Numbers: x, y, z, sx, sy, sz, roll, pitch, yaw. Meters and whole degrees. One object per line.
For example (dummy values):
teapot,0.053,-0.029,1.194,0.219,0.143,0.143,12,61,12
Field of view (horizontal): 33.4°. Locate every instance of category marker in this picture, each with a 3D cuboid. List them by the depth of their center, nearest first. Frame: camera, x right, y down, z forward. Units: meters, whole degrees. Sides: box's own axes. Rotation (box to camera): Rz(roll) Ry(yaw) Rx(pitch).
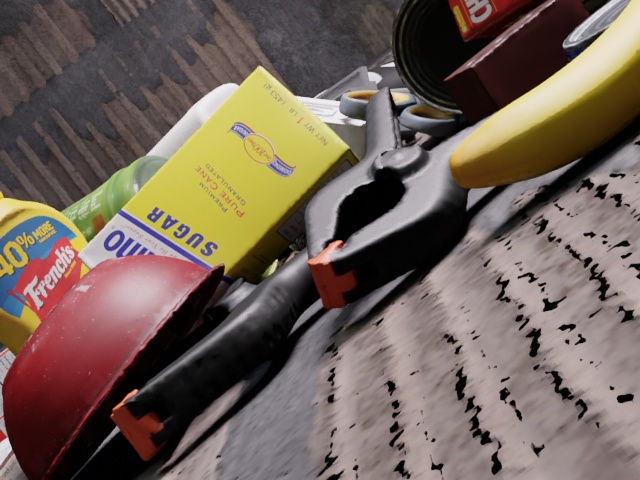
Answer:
marker,-0.005,0.001,0.717,0.020,0.020,0.121,-38,8,-7

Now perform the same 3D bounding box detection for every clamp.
clamp,0.054,-0.030,0.524,0.120,0.039,0.171,-8,36,33
clamp,-0.030,0.037,0.553,0.165,0.036,0.209,-34,6,32

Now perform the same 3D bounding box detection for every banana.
banana,0.134,-0.092,0.472,0.070,0.037,0.197,24,73,32

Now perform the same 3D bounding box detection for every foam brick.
foam brick,0.118,-0.096,0.607,0.078,0.051,0.053,-39,8,-9

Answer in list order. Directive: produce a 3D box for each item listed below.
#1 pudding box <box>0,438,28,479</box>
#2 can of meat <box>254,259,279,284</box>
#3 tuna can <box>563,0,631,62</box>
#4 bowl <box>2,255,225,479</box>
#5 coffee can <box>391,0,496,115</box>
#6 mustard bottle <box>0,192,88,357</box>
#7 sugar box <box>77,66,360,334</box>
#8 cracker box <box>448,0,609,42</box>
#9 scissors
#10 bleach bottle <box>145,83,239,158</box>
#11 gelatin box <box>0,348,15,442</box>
pudding box,-0.194,0.155,0.606,0.090,0.039,0.113,-36,10,8
can of meat,-0.080,0.027,0.769,0.084,0.057,0.102,-34,8,8
tuna can,0.166,-0.109,0.539,0.086,0.034,0.086,-37,8,6
bowl,-0.121,0.062,0.577,0.162,0.055,0.162,-52,-1,-2
coffee can,0.115,-0.160,0.807,0.103,0.103,0.140,-34,9,22
mustard bottle,-0.191,0.033,0.725,0.058,0.191,0.096,-29,11,49
sugar box,-0.066,-0.018,0.698,0.176,0.093,0.048,-46,-23,-1
cracker box,0.196,-0.204,0.641,0.163,0.072,0.214,-17,-7,-41
scissors,0.096,-0.103,0.831,0.096,0.016,0.201,26,24,36
bleach bottle,-0.157,-0.035,0.955,0.251,0.068,0.102,-36,6,28
gelatin box,-0.225,0.116,0.831,0.089,0.073,0.030,-40,7,-15
